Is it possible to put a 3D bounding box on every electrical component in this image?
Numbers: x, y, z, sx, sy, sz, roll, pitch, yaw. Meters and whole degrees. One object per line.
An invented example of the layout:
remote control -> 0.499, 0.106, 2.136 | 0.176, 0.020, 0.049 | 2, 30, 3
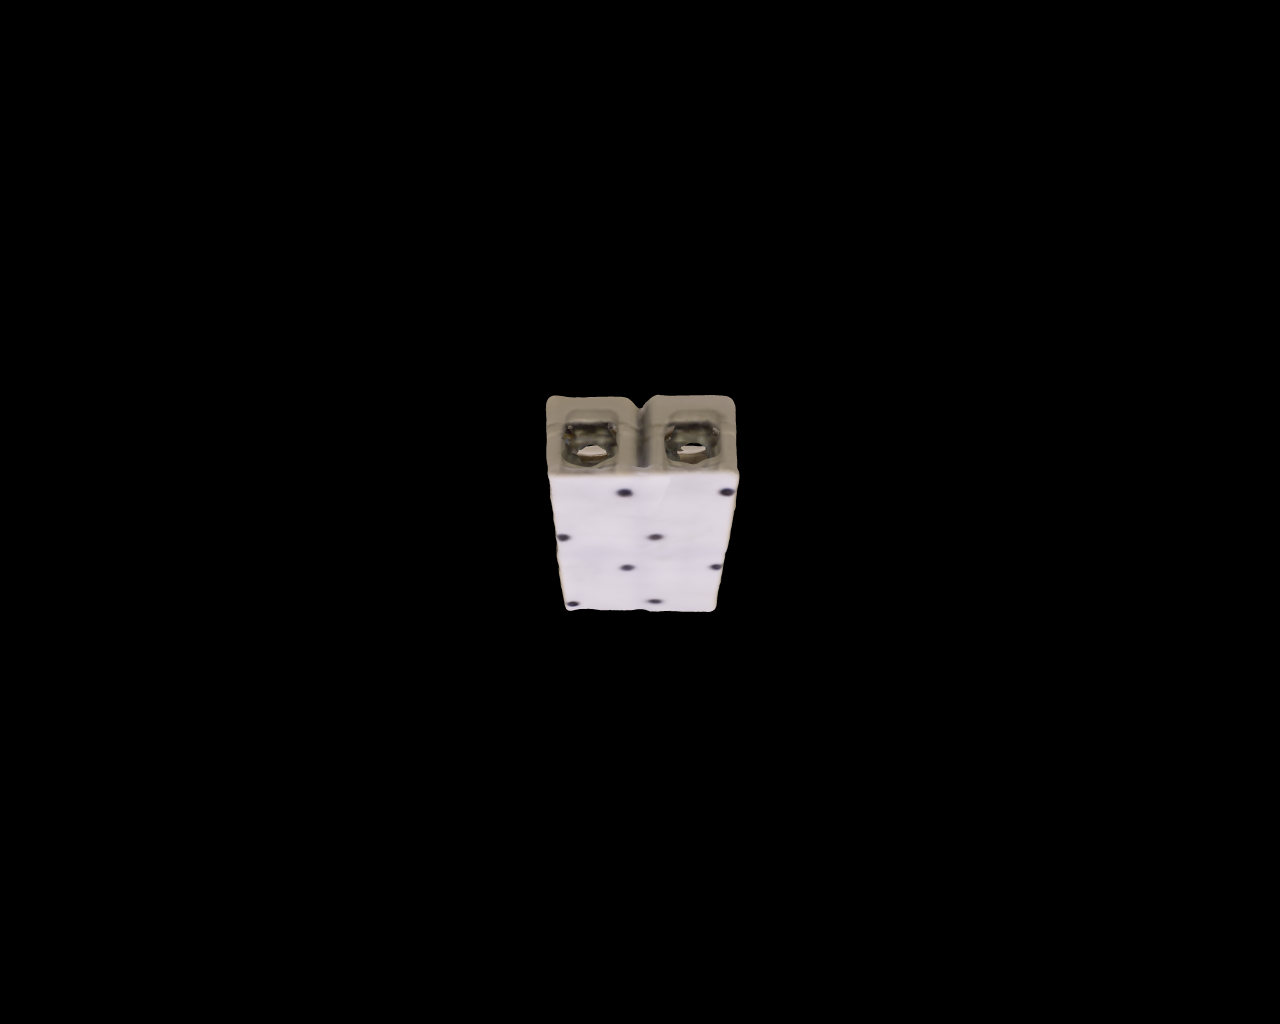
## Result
electrical component -> 0.001, -0.003, 0.650 | 0.105, 0.060, 0.186 | 0, -28, 0
